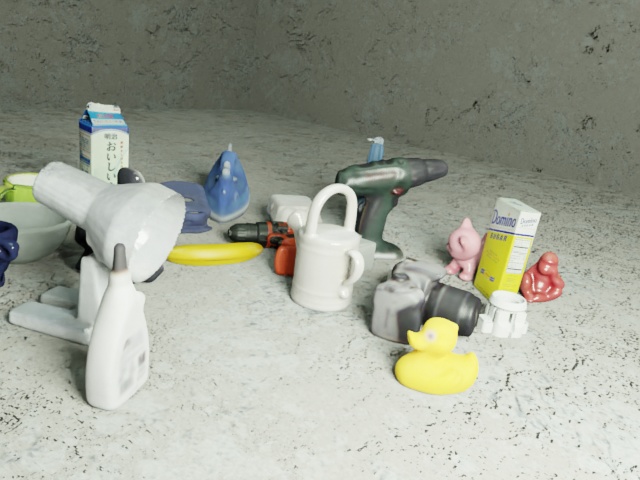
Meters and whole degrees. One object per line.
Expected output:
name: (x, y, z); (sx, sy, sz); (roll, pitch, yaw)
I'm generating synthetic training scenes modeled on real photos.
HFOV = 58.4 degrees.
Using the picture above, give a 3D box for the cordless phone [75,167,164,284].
cordless phone: (-0.314, -0.030, 0.894); (0.147, 0.185, 0.094); (17, 20, 27)

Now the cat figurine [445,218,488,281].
cat figurine: (0.292, 0.015, 1.116); (0.128, 0.118, 0.067); (-8, 23, -40)

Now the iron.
iron: (-0.220, -0.141, 1.352); (0.119, 0.141, 0.258); (4, 18, -9)

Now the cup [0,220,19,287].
cup: (-0.461, 0.029, 0.798); (0.117, 0.095, 0.092); (15, 19, 22)

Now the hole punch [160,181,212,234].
hole punch: (-0.281, -0.068, 1.183); (0.109, 0.091, 0.100); (-2, 20, -28)

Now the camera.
camera: (0.163, 0.091, 0.852); (0.136, 0.101, 0.143); (16, 20, 26)

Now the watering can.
watering can: (0.007, 0.003, 0.907); (0.172, 0.194, 0.101); (17, 20, 27)

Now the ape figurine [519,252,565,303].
ape figurine: (0.409, 0.066, 1.049); (0.077, 0.092, 0.076); (15, 19, 22)

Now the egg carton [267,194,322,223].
egg carton: (-0.060, -0.056, 1.271); (0.107, 0.069, 0.150); (2, 18, -18)

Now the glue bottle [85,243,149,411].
glue bottle: (-0.209, 0.085, 0.597); (0.037, 0.173, 0.078); (11, 18, 12)

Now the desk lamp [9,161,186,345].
desk lamp: (-0.279, 0.017, 0.716); (0.203, 0.213, 0.118); (11, 18, 11)

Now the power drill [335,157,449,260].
power drill: (0.138, -0.069, 1.166); (0.230, 0.208, 0.075); (3, 18, -14)

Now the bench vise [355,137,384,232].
bench vise: (0.124, -0.113, 1.278); (0.121, 0.220, 0.207); (4, 18, -10)

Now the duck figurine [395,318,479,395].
duck figurine: (0.151, 0.140, 0.719); (0.104, 0.086, 0.077); (5, 18, -6)

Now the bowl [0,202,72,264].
bowl: (-0.490, -0.006, 0.929); (0.167, 0.075, 0.167); (7, 18, -2)
